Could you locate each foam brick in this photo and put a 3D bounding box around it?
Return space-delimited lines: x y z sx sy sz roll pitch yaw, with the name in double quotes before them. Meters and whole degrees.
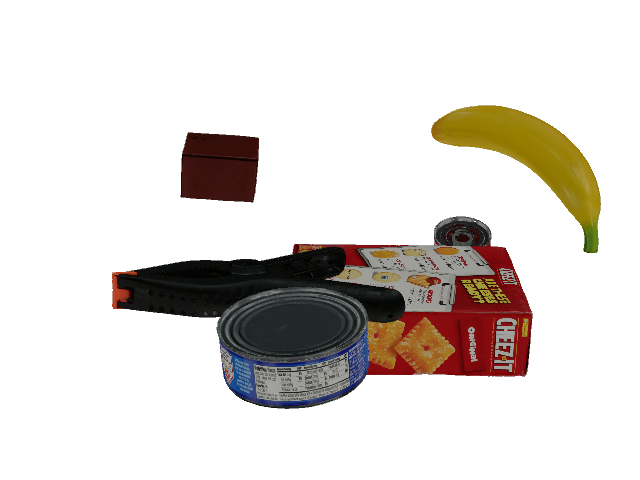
"foam brick" -0.103 -0.076 1.102 0.078 0.051 0.053 4 31 -1

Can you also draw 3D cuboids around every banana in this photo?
"banana" 0.163 -0.070 0.871 0.037 0.070 0.198 5 29 -43

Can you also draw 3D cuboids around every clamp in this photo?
"clamp" -0.048 0.036 0.804 0.209 0.036 0.165 -3 12 -21

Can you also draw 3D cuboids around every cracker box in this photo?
"cracker box" 0.076 0.063 0.993 0.213 0.072 0.164 1 21 1

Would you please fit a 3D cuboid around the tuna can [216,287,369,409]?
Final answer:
"tuna can" -0.015 0.060 0.607 0.086 0.034 0.086 -4 24 1

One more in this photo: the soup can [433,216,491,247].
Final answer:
"soup can" 0.168 0.032 1.285 0.068 0.102 0.068 -1 37 1
